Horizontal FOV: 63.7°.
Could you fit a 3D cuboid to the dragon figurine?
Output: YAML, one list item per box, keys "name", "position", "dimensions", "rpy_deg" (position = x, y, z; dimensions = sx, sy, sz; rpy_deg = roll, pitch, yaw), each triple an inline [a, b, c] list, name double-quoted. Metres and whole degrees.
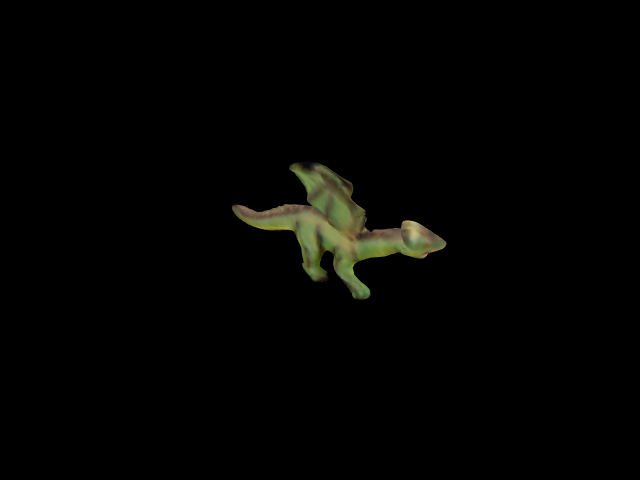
- name: "dragon figurine"
  position: [0.003, -0.043, 0.850]
  dimensions: [0.412, 0.125, 0.237]
  rpy_deg: [23, -36, 18]
